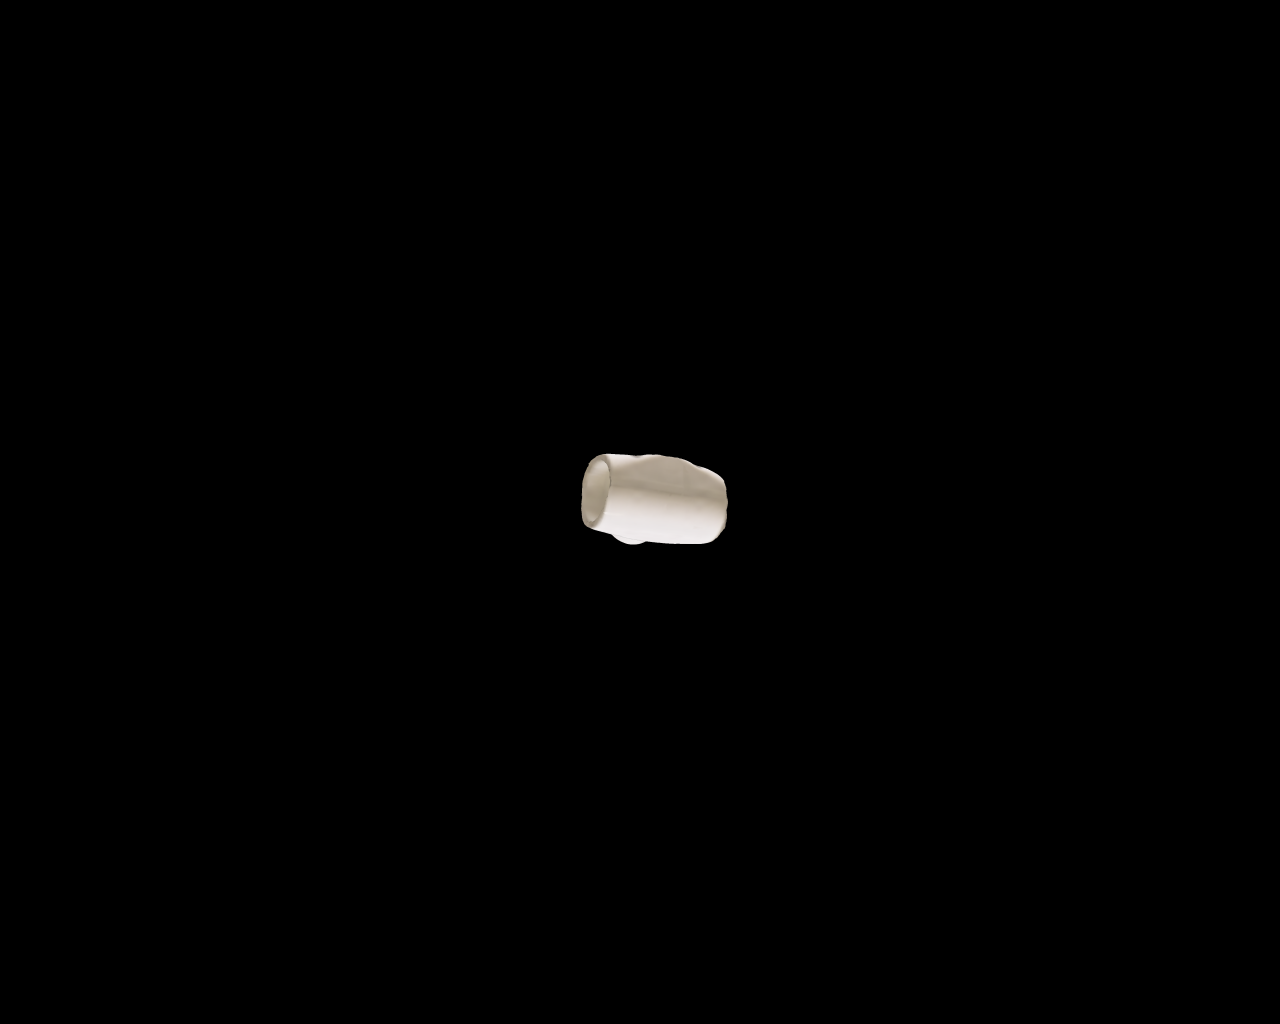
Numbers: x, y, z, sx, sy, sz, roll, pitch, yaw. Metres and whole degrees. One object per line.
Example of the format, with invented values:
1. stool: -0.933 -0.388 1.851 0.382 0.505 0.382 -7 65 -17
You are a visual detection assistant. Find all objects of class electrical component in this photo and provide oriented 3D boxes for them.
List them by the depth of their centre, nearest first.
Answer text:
1. electrical component: 0.001 -0.003 0.650 0.077 0.044 0.079 8 -19 -24
